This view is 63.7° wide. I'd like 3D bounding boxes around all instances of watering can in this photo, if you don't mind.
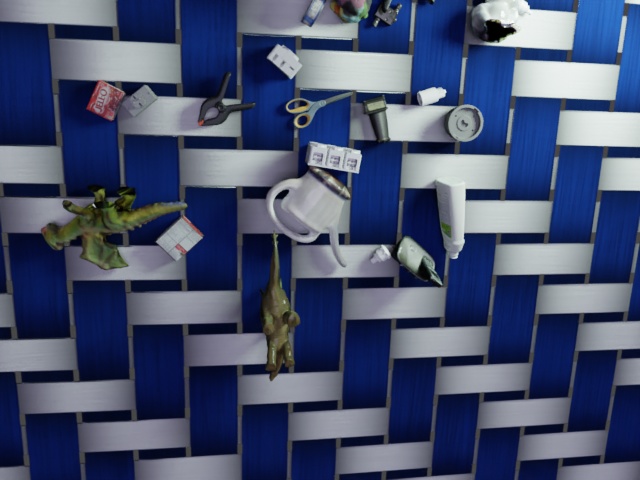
[{"bbox_3d":[0.005,-0.077,1.538,0.344,0.105,0.223,36,96,-24],"label":"watering can"}]

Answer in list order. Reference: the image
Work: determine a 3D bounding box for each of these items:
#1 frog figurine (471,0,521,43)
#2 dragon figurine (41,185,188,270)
[{"bbox_3d":[0.505,-0.657,1.490,0.137,0.120,0.162,2,67,0],"label":"frog figurine"},{"bbox_3d":[-0.596,-0.023,1.484,0.410,0.125,0.238,6,119,-7],"label":"dragon figurine"}]
